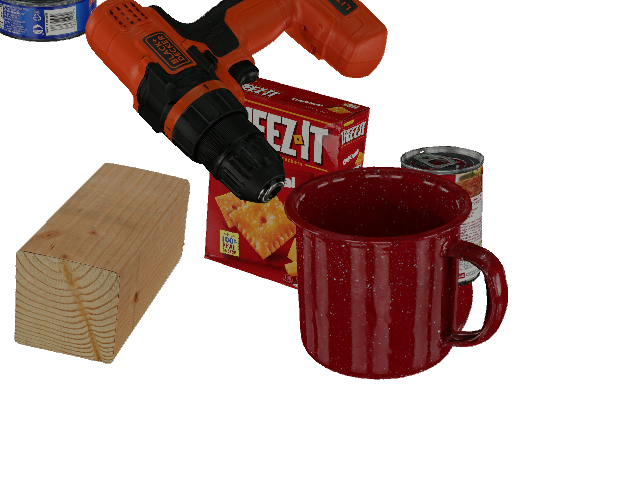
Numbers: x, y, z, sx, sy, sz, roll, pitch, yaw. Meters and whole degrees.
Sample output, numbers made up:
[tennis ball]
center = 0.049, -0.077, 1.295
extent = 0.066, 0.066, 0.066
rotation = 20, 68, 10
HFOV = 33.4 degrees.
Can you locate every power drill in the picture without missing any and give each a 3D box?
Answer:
[power drill]
center = -0.042, -0.122, 0.746
extent = 0.187, 0.184, 0.057
rotation = -31, -21, -36

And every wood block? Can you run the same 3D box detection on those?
[wood block]
center = -0.192, 0.013, 0.969
extent = 0.090, 0.091, 0.206
rotation = 12, 26, 5

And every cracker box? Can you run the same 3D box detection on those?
[cracker box]
center = -0.043, -0.060, 1.198
extent = 0.164, 0.214, 0.072
rotation = 18, 28, 24

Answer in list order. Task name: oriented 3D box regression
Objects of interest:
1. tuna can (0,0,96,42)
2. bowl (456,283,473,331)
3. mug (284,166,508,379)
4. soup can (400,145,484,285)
[tuna can]
center = -0.220, -0.189, 0.843
extent = 0.086, 0.034, 0.086
rotation = 4, 35, -3
[bowl]
center = 0.122, 0.055, 1.195
extent = 0.055, 0.162, 0.161
rotation = -12, -8, 43
[mug]
center = 0.040, 0.019, 0.537
extent = 0.117, 0.081, 0.093
rotation = 13, 29, 29
[soup can]
center = 0.100, -0.020, 0.883
extent = 0.068, 0.102, 0.068
rotation = -2, 22, 1
